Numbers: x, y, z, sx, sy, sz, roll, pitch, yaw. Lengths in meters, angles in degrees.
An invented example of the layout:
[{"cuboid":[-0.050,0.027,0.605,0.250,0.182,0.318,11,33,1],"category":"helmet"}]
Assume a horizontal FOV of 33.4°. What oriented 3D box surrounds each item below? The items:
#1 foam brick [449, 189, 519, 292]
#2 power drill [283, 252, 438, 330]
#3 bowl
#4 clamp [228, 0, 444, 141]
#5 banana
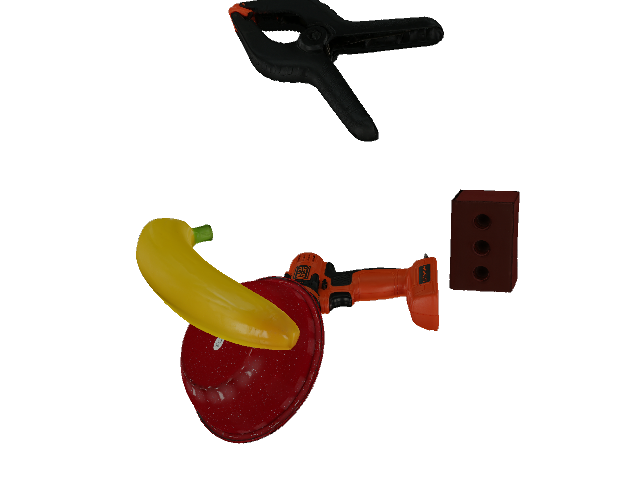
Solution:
[{"cuboid":[0.137,0.000,0.888,0.053,0.078,0.051,2,15,15],"category":"foam brick"},{"cuboid":[0.043,0.068,1.236,0.188,0.057,0.184,1,28,6],"category":"power drill"},{"cuboid":[-0.076,0.099,0.972,0.162,0.162,0.055,0,-22,41],"category":"bowl"},{"cuboid":[0.009,-0.157,0.849,0.172,0.120,0.039,34,-25,21],"category":"clamp"},{"cuboid":[-0.077,0.020,0.680,0.069,0.037,0.198,-8,24,-20],"category":"banana"}]
